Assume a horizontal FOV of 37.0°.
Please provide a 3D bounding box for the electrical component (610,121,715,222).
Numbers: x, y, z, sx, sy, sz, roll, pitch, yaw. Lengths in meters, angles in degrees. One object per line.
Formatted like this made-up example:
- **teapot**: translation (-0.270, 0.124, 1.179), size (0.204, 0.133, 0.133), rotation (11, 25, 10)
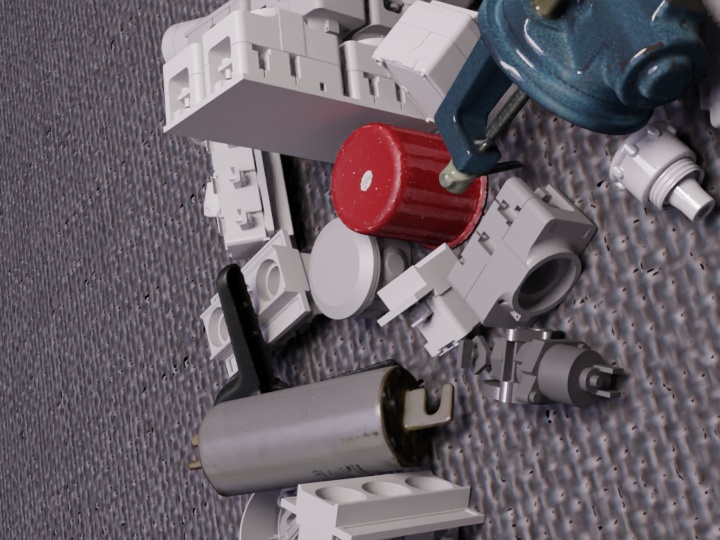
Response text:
- **electrical component**: translation (0.184, -0.055, 0.642), size (0.062, 0.048, 0.048), rotation (51, 124, 30)

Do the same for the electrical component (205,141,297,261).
- **electrical component**: translation (-0.098, -0.073, 0.958), size (0.078, 0.063, 0.121), rotation (86, 173, -70)

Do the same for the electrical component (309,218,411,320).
- **electrical component**: translation (0.000, 0.000, 0.851), size (0.080, 0.051, 0.080), rotation (-9, 79, 50)

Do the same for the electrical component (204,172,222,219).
- **electrical component**: translation (-0.123, -0.078, 1.015), size (0.043, 0.043, 0.062), rotation (8, 90, 50)

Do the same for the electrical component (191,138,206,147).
- **electrical component**: translation (-0.135, -0.149, 1.031), size (0.055, 0.055, 0.047), rotation (-23, 64, 47)

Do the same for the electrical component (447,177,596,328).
- **electrical component**: translation (0.109, -0.007, 0.720), size (0.055, 0.050, 0.089), rotation (53, 124, 40)

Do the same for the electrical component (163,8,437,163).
- **electrical component**: translation (-0.041, -0.134, 0.811), size (0.105, 0.186, 0.060), rotation (-21, 69, 47)

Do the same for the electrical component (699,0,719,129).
- **electrical component**: translation (0.221, -0.140, 0.585), size (0.063, 0.079, 0.121), rotation (159, 112, -66)

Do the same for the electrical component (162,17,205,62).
- **electrical component**: translation (-0.162, -0.223, 1.072), size (0.047, 0.055, 0.055), rotation (-3, 83, 47)

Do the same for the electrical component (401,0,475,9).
- **electrical component**: translation (0.052, -0.235, 0.811), size (0.053, 0.059, 0.095), rotation (-56, 47, 29)

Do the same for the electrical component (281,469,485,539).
- **electrical component**: translation (0.015, 0.181, 0.754), size (0.079, 0.121, 0.063), rotation (13, 98, 50)

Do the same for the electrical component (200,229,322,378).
- **electrical component**: translation (-0.078, 0.031, 0.931), size (0.121, 0.063, 0.078), rotation (-41, 55, 40)

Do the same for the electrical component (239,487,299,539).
- **electrical component**: translation (-0.045, 0.210, 0.868), size (0.099, 0.064, 0.099), rotation (-9, 78, 50)

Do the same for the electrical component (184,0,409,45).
- **electrical component**: translation (-0.051, -0.191, 0.894), size (0.186, 0.105, 0.060), rotation (-17, 72, 48)

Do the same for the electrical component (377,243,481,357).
- **electrical component**: translation (0.055, 0.023, 0.764), size (0.063, 0.081, 0.042), rotation (53, 132, 3)

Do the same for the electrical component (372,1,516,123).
- **electrical component**: translation (0.068, -0.140, 0.765), size (0.061, 0.096, 0.062), rotation (-52, 42, -5)
